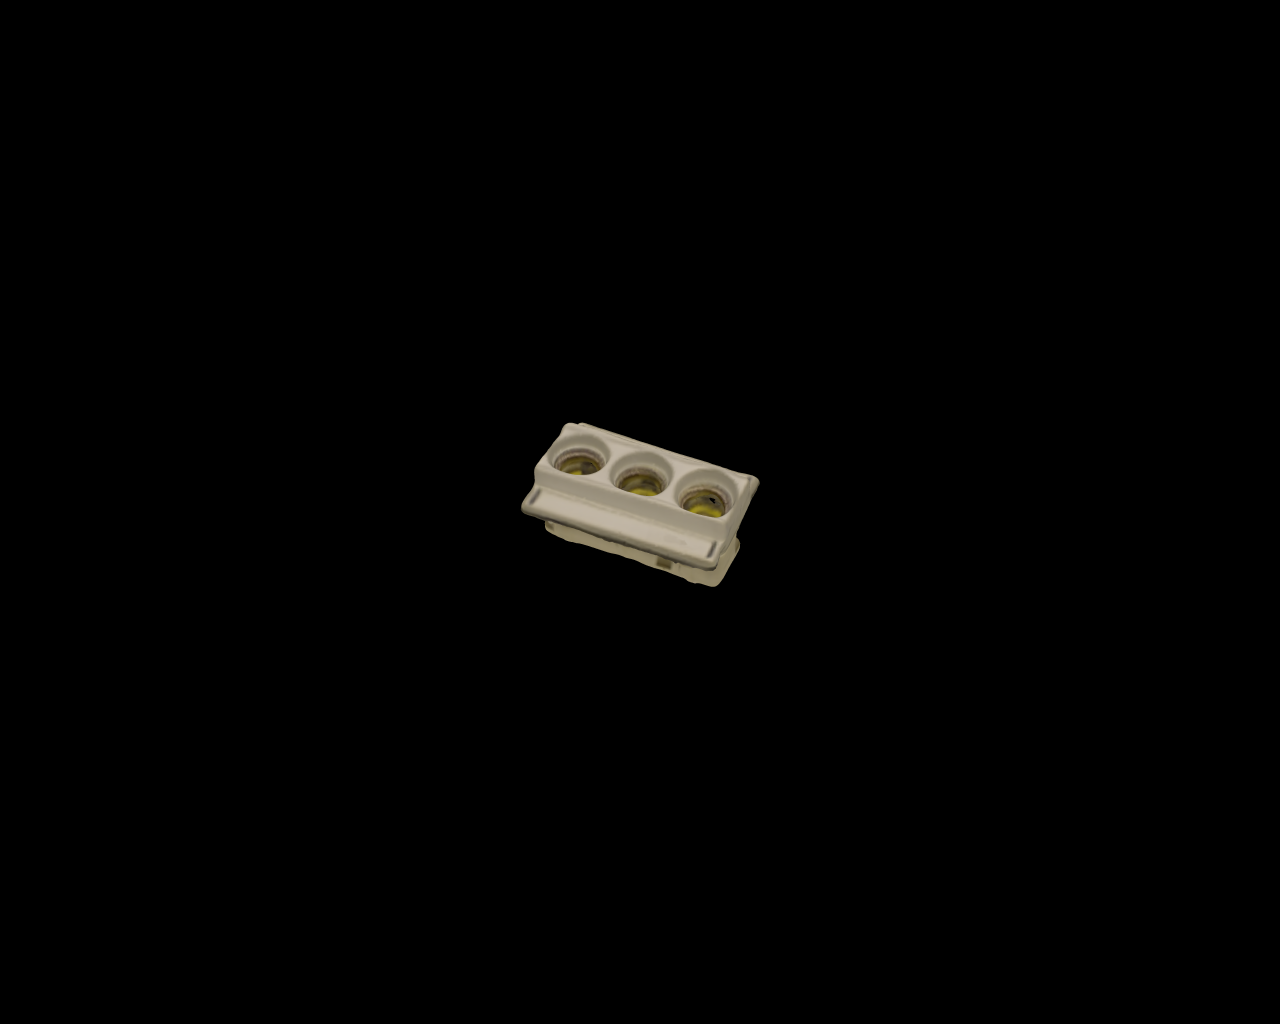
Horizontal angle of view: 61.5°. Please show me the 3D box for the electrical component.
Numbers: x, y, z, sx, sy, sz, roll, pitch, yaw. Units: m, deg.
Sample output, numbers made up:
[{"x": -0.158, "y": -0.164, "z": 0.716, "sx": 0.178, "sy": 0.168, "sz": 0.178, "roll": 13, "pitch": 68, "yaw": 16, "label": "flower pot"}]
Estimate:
[{"x": 0.001, "y": -0.003, "z": 0.650, "sx": 0.121, "sy": 0.063, "sz": 0.079, "roll": 17, "pitch": 48, "yaw": 16, "label": "electrical component"}]
